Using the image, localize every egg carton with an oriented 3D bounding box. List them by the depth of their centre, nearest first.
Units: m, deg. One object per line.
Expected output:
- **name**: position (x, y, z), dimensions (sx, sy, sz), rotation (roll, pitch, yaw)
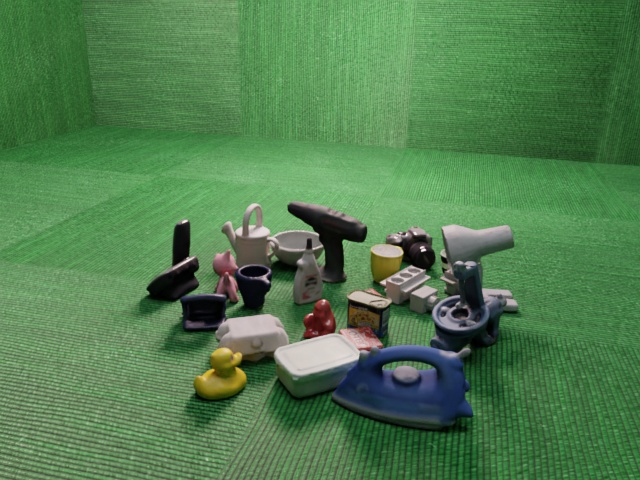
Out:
- **egg carton**: position (-0.145, 0.212, 1.222), dimensions (0.150, 0.069, 0.107), rotation (-5, 22, -17)

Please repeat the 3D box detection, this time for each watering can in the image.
- **watering can**: position (-0.197, -0.008, 1.615), dimensions (0.172, 0.194, 0.101), rotation (2, 21, 2)

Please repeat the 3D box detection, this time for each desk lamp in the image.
- **desk lamp**: position (0.401, 0.063, 1.447), dimensions (0.203, 0.214, 0.118), rotation (2, 21, 1)

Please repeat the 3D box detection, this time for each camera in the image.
- **camera**: position (0.276, 0.025, 1.694), dimensions (0.143, 0.101, 0.136), rotation (-3, 22, -10)

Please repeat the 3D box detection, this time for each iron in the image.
- **iron**: position (0.150, 0.249, 1.048), dimensions (0.258, 0.141, 0.118), rotation (4, 21, 7)

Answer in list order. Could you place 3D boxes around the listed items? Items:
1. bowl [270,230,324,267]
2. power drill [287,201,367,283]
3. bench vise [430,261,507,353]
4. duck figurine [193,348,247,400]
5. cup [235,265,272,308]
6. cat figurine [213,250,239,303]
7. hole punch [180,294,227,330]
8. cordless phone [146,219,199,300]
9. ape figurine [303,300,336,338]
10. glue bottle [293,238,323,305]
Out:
- **bowl**: position (-0.066, 0.033, 1.684), dimensions (0.167, 0.075, 0.167), rotation (1, 21, 0)
- **power drill**: position (0.014, 0.006, 1.575), dimensions (0.229, 0.208, 0.076), rotation (8, 22, 17)
- **bench vise**: position (0.324, 0.133, 1.252), dimensions (0.121, 0.220, 0.208), rotation (17, 26, 34)
- **duck figurine**: position (-0.192, 0.250, 1.098), dimensions (0.105, 0.086, 0.077), rotation (-12, 25, -31)
- **cup**: position (-0.155, 0.123, 1.416), dimensions (0.092, 0.095, 0.117), rotation (-15, 26, -36)
- **cat figurine**: position (-0.244, 0.085, 1.477), dimensions (0.067, 0.118, 0.127), rotation (-3, 22, -10)
- **hole punch**: position (-0.273, 0.151, 1.341), dimensions (0.109, 0.091, 0.101), rotation (-2, 21, -9)
- **cordless phone**: position (-0.379, 0.046, 1.474), dimensions (0.094, 0.185, 0.148), rotation (9, 23, 19)
- **ape figurine**: position (0.003, 0.177, 1.292), dimensions (0.076, 0.092, 0.077), rotation (-12, 25, -31)
- **glue bottle**: position (-0.030, 0.075, 1.441), dimensions (0.078, 0.173, 0.037), rotation (-13, 26, -33)
